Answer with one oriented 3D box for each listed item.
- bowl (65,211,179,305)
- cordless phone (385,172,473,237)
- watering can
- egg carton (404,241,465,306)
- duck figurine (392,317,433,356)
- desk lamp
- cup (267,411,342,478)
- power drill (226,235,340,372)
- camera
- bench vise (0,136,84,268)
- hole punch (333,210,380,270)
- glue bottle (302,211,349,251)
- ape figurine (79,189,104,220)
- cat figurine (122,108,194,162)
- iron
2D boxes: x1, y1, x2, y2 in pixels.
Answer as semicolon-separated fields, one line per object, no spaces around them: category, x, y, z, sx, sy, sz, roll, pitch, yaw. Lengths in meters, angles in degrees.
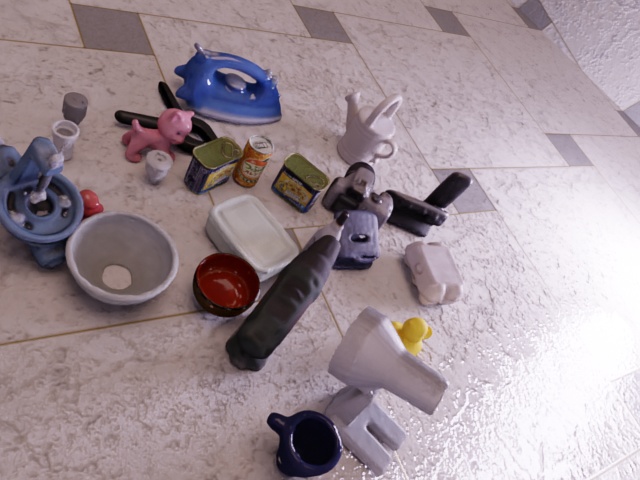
bowl;-0.312;0.040;0.898;0.168;0.074;0.167;17;47;-19
cordless phone;0.239;-0.105;1.280;0.148;0.185;0.094;17;47;-19
watering can;0.119;-0.271;1.337;0.173;0.194;0.101;34;44;-3
egg carton;0.240;0.069;1.220;0.107;0.069;0.150;2;54;-30
duck figurine;0.161;0.175;1.072;0.105;0.086;0.077;11;50;-24
desk lamp;0.091;0.230;0.891;0.203;0.213;0.118;43;44;6
cup;-0.038;0.302;0.837;0.118;0.095;0.092;33;44;-3
power drill;-0.065;0.110;0.897;0.075;0.208;0.230;37;44;0
camera;0.097;-0.110;1.257;0.143;0.100;0.137;30;44;-6
bench vise;-0.430;-0.084;0.823;0.207;0.219;0.122;37;44;0
hole punch;0.070;0.001;1.156;0.109;0.091;0.101;1;54;-31
glue bottle;0.010;0.004;1.057;0.037;0.173;0.078;21;46;-15
ape figurine;-0.377;-0.043;0.914;0.076;0.092;0.078;44;45;8
cat figurine;-0.298;-0.208;1.081;0.128;0.117;0.067;-7;59;-36
iron;-0.179;-0.342;1.249;0.259;0.141;0.118;7;51;-27
